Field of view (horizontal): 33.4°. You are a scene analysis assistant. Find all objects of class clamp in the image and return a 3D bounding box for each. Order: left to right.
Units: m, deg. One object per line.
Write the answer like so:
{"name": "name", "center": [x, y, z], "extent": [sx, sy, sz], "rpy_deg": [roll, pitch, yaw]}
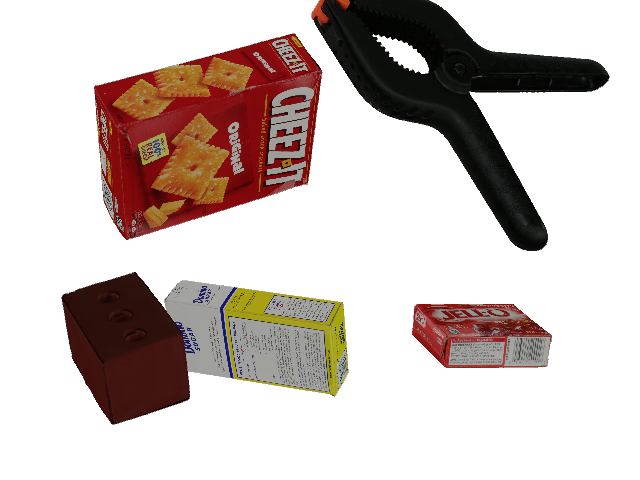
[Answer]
{"name": "clamp", "center": [0.086, -0.095, 0.700], "extent": [0.210, 0.164, 0.036], "rpy_deg": [25, -31, -9]}

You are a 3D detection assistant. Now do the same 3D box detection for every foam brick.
{"name": "foam brick", "center": [-0.122, 0.066, 0.664], "extent": [0.052, 0.051, 0.078], "rpy_deg": [-18, 37, -26]}

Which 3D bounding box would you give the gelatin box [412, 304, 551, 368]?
{"name": "gelatin box", "center": [0.125, 0.073, 0.840], "extent": [0.089, 0.030, 0.073], "rpy_deg": [1, 15, -15]}

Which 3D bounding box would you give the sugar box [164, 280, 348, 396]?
{"name": "sugar box", "center": [-0.063, 0.096, 1.065], "extent": [0.176, 0.093, 0.048], "rpy_deg": [9, 35, 20]}

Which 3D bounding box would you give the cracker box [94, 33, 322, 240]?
{"name": "cracker box", "center": [-0.111, -0.101, 1.067], "extent": [0.213, 0.072, 0.164], "rpy_deg": [-18, -36, -21]}
